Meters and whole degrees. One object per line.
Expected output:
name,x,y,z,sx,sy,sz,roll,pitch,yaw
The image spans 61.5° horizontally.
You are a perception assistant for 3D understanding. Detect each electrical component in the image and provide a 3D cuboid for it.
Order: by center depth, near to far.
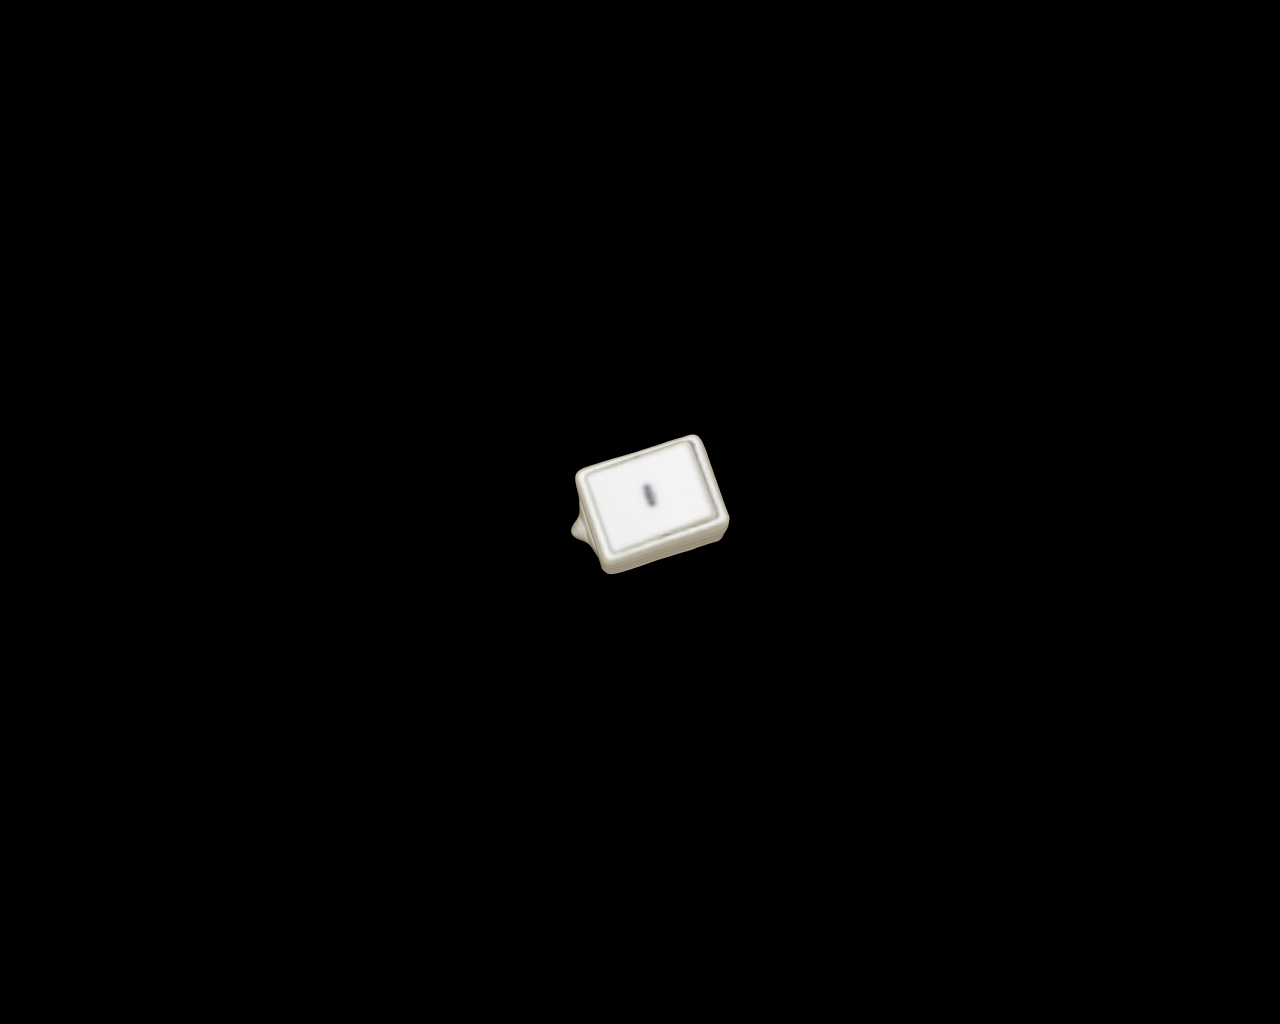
electrical component,0.001,-0.003,0.650,0.096,0.062,0.061,-18,-11,-4
